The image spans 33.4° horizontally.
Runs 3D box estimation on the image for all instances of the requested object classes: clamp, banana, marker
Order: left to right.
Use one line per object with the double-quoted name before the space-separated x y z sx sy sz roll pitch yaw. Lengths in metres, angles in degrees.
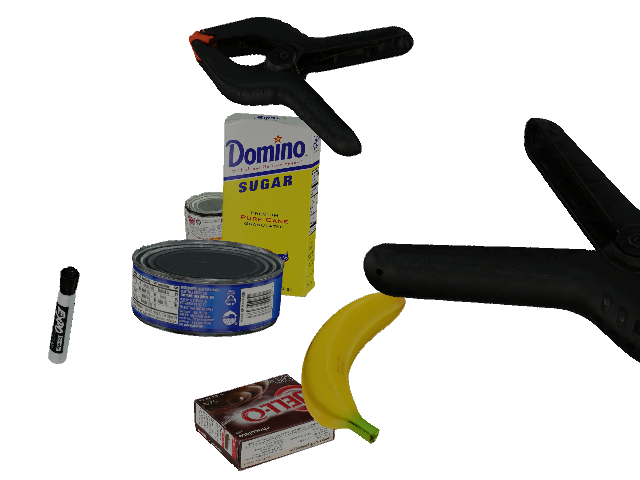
"marker" -0.259 0.075 1.078 0.020 0.121 0.020 12 35 -9
"clamp" -0.016 -0.138 0.822 0.172 0.120 0.039 26 -31 20
"banana" 0.024 0.095 0.865 0.069 0.037 0.197 19 33 0
"clamp" 0.136 0.017 0.501 0.164 0.036 0.210 -32 49 -33

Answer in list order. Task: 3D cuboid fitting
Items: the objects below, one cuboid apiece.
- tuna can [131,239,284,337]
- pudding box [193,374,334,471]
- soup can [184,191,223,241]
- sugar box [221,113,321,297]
"tuna can" -0.064 0.026 0.605 0.086 0.034 0.086 4 14 -1
"pudding box" -0.055 0.176 1.045 0.113 0.039 0.090 -14 25 -32
"soup can" -0.130 0.000 1.295 0.068 0.102 0.068 0 26 0
"sugar box" -0.050 -0.036 1.071 0.093 0.176 0.048 5 16 12
